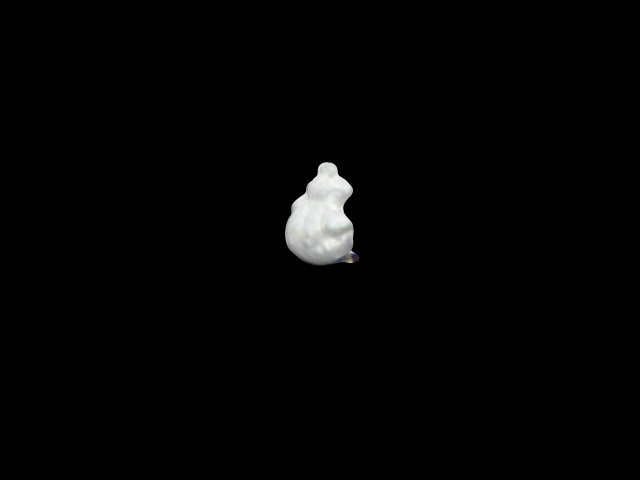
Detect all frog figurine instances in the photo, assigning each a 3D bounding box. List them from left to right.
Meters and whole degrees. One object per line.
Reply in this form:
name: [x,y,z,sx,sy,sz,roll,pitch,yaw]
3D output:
frog figurine: [0.003,-0.043,0.850,0.123,0.156,0.140,-14,33,-22]
